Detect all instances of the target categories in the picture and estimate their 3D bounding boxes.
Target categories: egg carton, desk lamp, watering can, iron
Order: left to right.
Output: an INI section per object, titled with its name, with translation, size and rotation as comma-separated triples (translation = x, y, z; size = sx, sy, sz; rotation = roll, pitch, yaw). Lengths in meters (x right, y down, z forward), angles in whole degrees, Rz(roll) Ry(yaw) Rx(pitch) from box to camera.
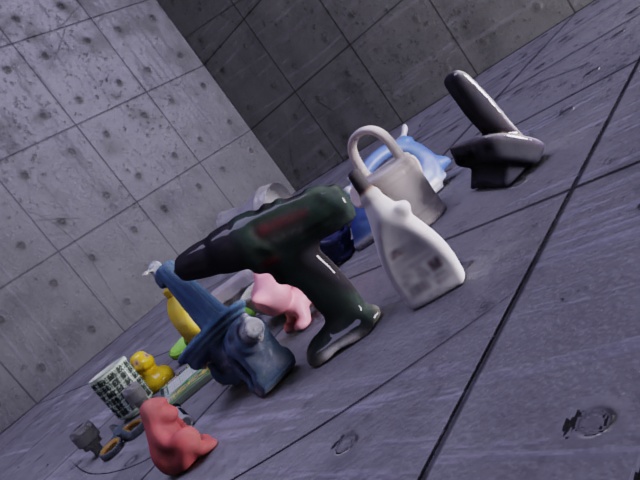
[egg carton]
translation = -0.203, 0.130, 1.379
size = 0.150, 0.069, 0.107
rotation = -37, 9, -6
[desk lamp]
translation = -0.118, 0.001, 1.251
size = 0.202, 0.213, 0.118
rotation = -30, 11, 34
[iron]
translation = 0.127, -0.110, 1.127
size = 0.259, 0.141, 0.118
rotation = -39, 9, -19
[watering can]
translation = 0.115, -0.102, 0.959
size = 0.100, 0.194, 0.173
rotation = -32, 10, 26

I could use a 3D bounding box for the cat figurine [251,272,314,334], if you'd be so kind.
[cat figurine]
translation = -0.053, 0.081, 0.900
size = 0.128, 0.118, 0.067
rotation = -42, 11, -31

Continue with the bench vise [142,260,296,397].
[bench vise]
translation = -0.135, 0.101, 0.772
size = 0.207, 0.220, 0.122
rotation = -29, 12, 40

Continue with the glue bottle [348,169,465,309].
[glue bottle]
translation = 0.086, -0.008, 0.645
size = 0.078, 0.173, 0.037
rotation = -33, 10, 20

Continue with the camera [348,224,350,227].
[camera]
translation = -0.009, -0.038, 1.410
size = 0.137, 0.101, 0.143
rotation = -41, 10, -28

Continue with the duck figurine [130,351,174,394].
[duck figurine]
translation = -0.360, 0.270, 1.191
size = 0.078, 0.086, 0.104
rotation = -42, 11, -34

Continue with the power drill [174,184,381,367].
[power drill]
translation = -0.035, 0.046, 0.708
size = 0.229, 0.208, 0.075
rotation = -35, 9, 5

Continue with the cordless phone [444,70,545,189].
[cordless phone]
translation = 0.243, -0.176, 0.886
size = 0.094, 0.185, 0.147
rotation = -38, 9, -12

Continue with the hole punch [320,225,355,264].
[hole punch]
translation = 0.011, 0.004, 1.145
size = 0.101, 0.091, 0.109
rotation = -32, 10, 23

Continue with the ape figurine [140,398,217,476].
[ape figurine]
translation = -0.181, 0.230, 0.692
size = 0.076, 0.092, 0.077
rotation = -37, 9, -4

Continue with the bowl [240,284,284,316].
[bowl]
translation = -0.058, 0.086, 1.035
size = 0.167, 0.075, 0.167
rotation = -35, 9, 7
